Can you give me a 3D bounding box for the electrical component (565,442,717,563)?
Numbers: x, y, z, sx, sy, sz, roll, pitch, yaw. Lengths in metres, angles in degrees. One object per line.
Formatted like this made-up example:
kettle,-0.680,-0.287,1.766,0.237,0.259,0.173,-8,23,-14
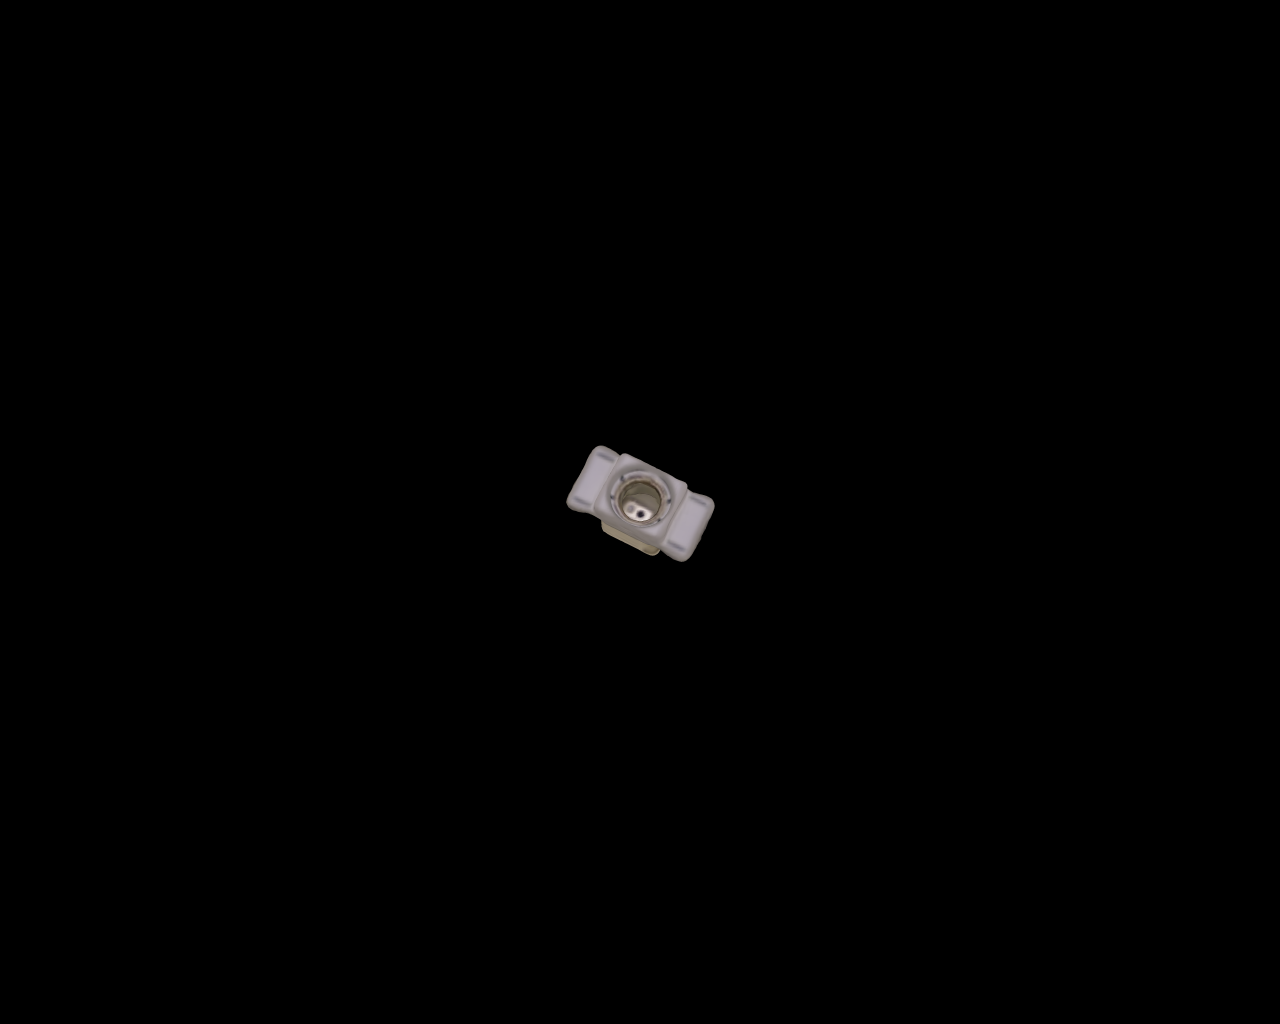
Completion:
electrical component,0.001,-0.003,0.650,0.081,0.042,0.063,27,-14,7
